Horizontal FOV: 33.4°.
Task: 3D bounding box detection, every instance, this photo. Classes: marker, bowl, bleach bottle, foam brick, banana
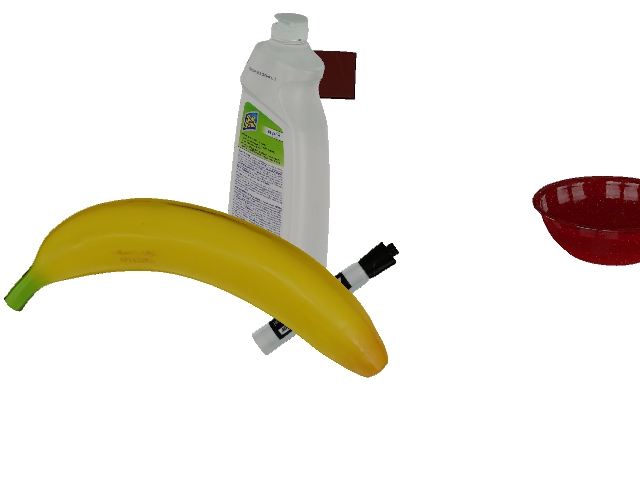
[{"bbox_3d":[0.005,0.040,0.766,0.121,0.020,0.020,-35,0,0],"label":"marker"},{"bbox_3d":[0.302,-0.017,1.110,0.162,0.055,0.162,-3,23,1],"label":"bowl"},{"bbox_3d":[-0.030,-0.070,0.937,0.103,0.251,0.067,24,31,33],"label":"bleach bottle"},{"bbox_3d":[-0.005,-0.180,1.156,0.078,0.051,0.053,0,11,-15],"label":"foam brick"},{"bbox_3d":[-0.058,0.018,0.544,0.198,0.070,0.037,11,13,3],"label":"banana"}]
